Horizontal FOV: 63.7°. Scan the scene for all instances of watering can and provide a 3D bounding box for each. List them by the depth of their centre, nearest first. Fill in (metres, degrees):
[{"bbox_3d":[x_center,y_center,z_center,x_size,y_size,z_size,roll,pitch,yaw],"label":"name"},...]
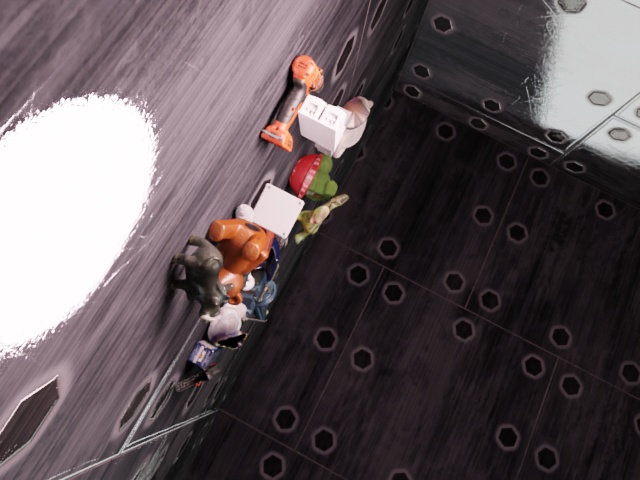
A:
[{"bbox_3d":[0.137,-0.472,1.995,0.354,0.104,0.220,-60,175,-24],"label":"watering can"}]

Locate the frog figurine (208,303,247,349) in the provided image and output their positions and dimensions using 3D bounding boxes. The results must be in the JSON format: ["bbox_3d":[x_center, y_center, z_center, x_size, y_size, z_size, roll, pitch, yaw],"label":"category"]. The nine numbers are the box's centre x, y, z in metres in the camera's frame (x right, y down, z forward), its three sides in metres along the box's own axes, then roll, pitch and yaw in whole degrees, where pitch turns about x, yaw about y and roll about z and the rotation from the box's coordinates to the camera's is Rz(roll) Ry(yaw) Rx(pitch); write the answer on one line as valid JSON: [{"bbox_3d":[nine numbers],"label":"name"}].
[{"bbox_3d":[-0.280,0.237,1.554,0.134,0.123,0.163,98,-17,-54],"label":"frog figurine"}]

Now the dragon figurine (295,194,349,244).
[{"bbox_3d":[0.006,-0.096,1.917,0.241,0.122,0.414,-27,-176,15],"label":"dragon figurine"}]
